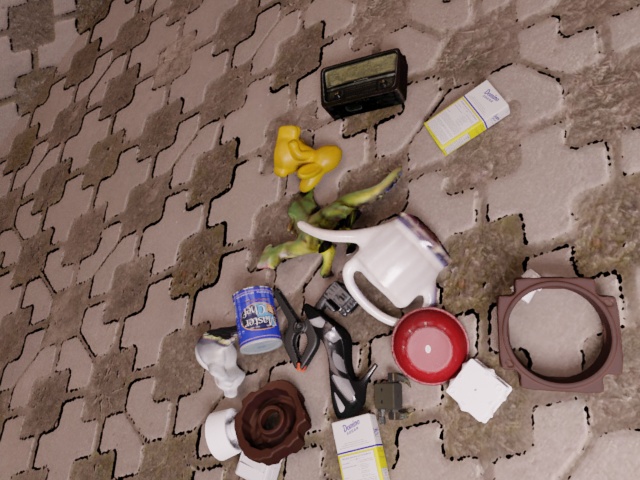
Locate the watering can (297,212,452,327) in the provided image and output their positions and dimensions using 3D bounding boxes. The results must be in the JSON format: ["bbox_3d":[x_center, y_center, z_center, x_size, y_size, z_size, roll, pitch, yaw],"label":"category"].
[{"bbox_3d":[0.132,0.026,1.119,0.224,0.104,0.348,-44,86,0],"label":"watering can"}]

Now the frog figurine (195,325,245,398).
[{"bbox_3d":[-0.246,0.303,1.270,0.138,0.123,0.158,-145,57,-74],"label":"frog figurine"}]

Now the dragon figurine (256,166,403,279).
[{"bbox_3d":[0.004,-0.065,1.284,0.412,0.120,0.246,-47,48,-5],"label":"dragon figurine"}]
